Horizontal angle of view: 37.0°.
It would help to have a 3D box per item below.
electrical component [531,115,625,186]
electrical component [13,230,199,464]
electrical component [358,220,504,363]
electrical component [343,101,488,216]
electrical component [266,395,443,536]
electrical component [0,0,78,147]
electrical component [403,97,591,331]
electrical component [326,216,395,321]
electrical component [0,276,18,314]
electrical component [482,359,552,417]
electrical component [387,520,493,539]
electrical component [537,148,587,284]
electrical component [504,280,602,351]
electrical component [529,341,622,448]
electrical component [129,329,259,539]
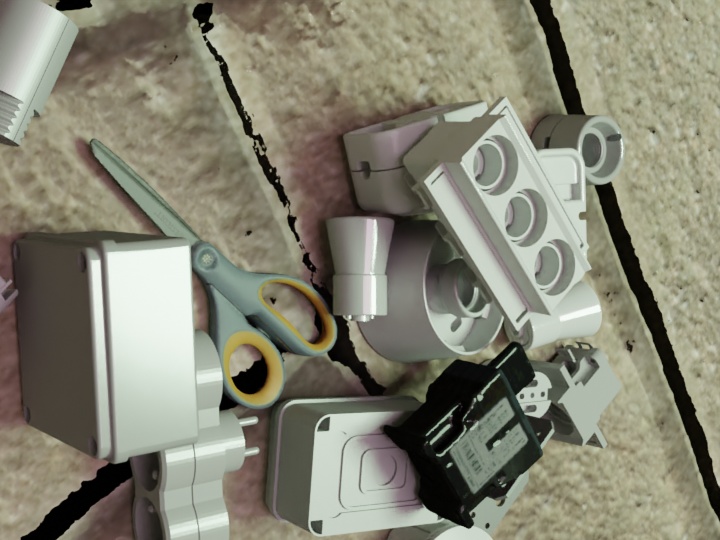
[{"bbox_3d":[0.161,-0.088,0.793,0.055,0.047,0.055,-3,96,-34],"label":"electrical component"},{"bbox_3d":[-0.134,0.035,0.564,0.056,0.109,0.108,-6,98,-37],"label":"electrical component"},{"bbox_3d":[0.052,0.014,0.731,0.099,0.064,0.099,5,83,-46],"label":"electrical component"},{"bbox_3d":[0.042,-0.072,0.709,0.095,0.054,0.059,-21,106,-31],"label":"electrical component"},{"bbox_3d":[0.000,0.123,0.694,0.113,0.057,0.078,3,92,-35],"label":"electrical component"},{"bbox_3d":[-0.183,-0.098,0.558,0.043,0.043,0.081,27,79,-33],"label":"electrical component"},{"bbox_3d":[0.083,-0.034,0.667,0.078,0.063,0.121,-46,120,-21],"label":"electrical component"},{"bbox_3d":[0.000,0.000,0.688,0.044,0.044,0.065,2,87,-35],"label":"electrical component"},{"bbox_3d":[-0.206,0.018,0.556,0.046,0.040,0.040,-51,119,-27],"label":"electrical component"},{"bbox_3d":[0.110,0.087,0.773,0.040,0.046,0.040,-3,96,-34],"label":"electrical component"},{"bbox_3d":[0.054,0.211,0.743,0.080,0.051,0.080,-3,95,-34],"label":"electrical component"},{"bbox_3d":[0.120,-0.037,0.762,0.054,0.059,0.095,-7,98,-34],"label":"electrical component"},{"bbox_3d":[0.140,0.036,0.793,0.065,0.044,0.044,-15,102,-28],"label":"electrical component"},{"bbox_3d":[0.161,0.092,0.812,0.064,0.042,0.081,-44,117,-26],"label":"electrical component"},{"bbox_3d":[-0.092,0.103,0.632,0.074,0.052,0.138,-6,98,-34],"label":"electrical component"}]
